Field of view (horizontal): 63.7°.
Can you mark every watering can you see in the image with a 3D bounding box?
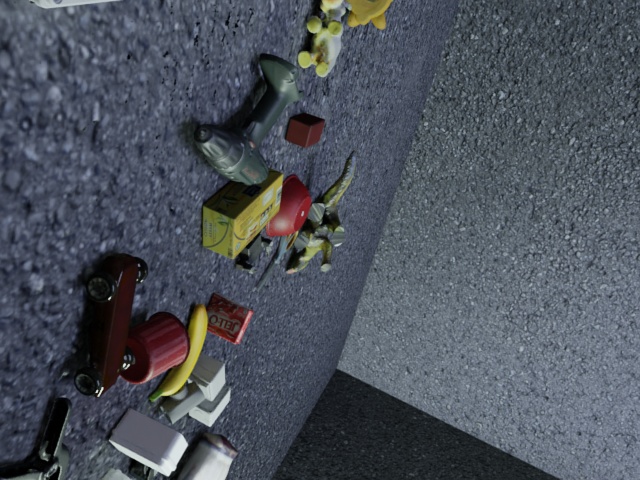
[{"bbox_3d":[-0.301,0.583,1.259,0.340,0.104,0.228,87,28,-62],"label":"watering can"}]

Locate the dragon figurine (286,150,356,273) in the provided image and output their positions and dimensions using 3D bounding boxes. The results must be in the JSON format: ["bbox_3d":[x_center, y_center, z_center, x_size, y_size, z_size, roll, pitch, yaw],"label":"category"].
[{"bbox_3d":[0.004,-0.070,1.401,0.246,0.122,0.406,-108,-138,-71],"label":"dragon figurine"}]
